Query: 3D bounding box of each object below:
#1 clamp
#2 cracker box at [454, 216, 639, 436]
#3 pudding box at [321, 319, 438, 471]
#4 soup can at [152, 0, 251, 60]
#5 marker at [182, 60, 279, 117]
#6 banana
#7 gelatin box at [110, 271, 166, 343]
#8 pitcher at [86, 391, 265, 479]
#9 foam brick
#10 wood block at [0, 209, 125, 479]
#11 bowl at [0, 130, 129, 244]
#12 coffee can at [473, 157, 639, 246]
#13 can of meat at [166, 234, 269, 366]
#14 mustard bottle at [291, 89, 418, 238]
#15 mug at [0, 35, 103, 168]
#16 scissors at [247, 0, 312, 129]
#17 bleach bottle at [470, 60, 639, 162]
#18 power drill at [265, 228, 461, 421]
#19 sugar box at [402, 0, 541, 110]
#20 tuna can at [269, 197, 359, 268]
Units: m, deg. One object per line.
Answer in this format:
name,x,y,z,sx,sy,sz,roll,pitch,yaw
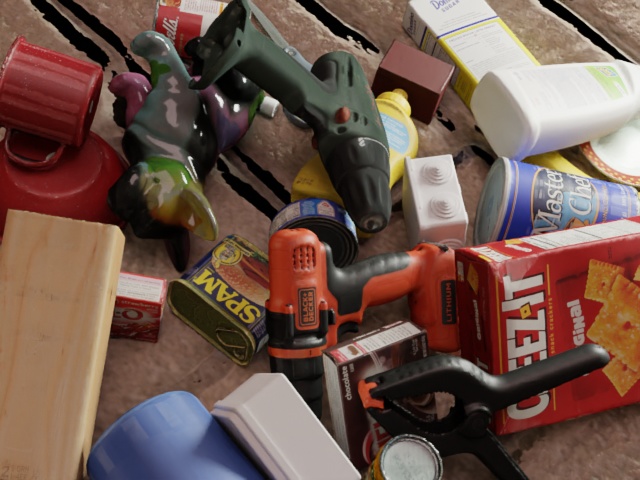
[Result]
clamp,0.137,0.139,0.907,0.209,0.165,0.036,19,16,-16
cracker box,0.238,0.075,0.985,0.213,0.072,0.164,-10,103,-19
pudding box,0.053,0.136,0.936,0.089,0.113,0.039,-19,23,-22
soup can,-0.131,-0.230,1.170,0.102,0.069,0.068,9,55,-6
marker,-0.103,-0.166,1.163,0.121,0.020,0.020,24,55,5
banana,0.289,-0.064,1.163,0.198,0.037,0.069,26,59,11
gelatin box,-0.185,0.058,0.959,0.089,0.073,0.030,10,55,-6
pitcher,-0.084,0.240,0.821,0.145,0.149,0.243,-37,65,-10
foam brick,0.103,-0.177,1.193,0.078,0.053,0.051,27,55,6
wood block,-0.221,0.088,0.868,0.090,0.091,0.206,9,83,-5
bowl,-0.258,-0.062,1.037,0.162,0.055,0.162,6,55,-8
coffee can,0.238,-0.020,1.084,0.140,0.103,0.102,12,55,-4
can of meat,-0.077,0.053,0.997,0.102,0.057,0.083,37,54,13
mustard bottle,0.050,-0.093,1.121,0.096,0.058,0.191,22,55,11
mug,-0.256,-0.124,0.998,0.081,0.093,0.117,17,82,-6
scissors,-0.041,-0.193,1.196,0.202,0.016,0.096,40,58,16
bleach bottle,0.292,-0.149,1.172,0.250,0.068,0.103,-10,58,-28
power drill,0.040,0.077,0.973,0.187,0.057,0.184,-5,98,-28
sugar box,0.182,-0.218,1.244,0.093,0.048,0.176,-22,60,-23
tuna can,-0.007,0.001,1.026,0.086,0.086,0.034,5,39,-9
